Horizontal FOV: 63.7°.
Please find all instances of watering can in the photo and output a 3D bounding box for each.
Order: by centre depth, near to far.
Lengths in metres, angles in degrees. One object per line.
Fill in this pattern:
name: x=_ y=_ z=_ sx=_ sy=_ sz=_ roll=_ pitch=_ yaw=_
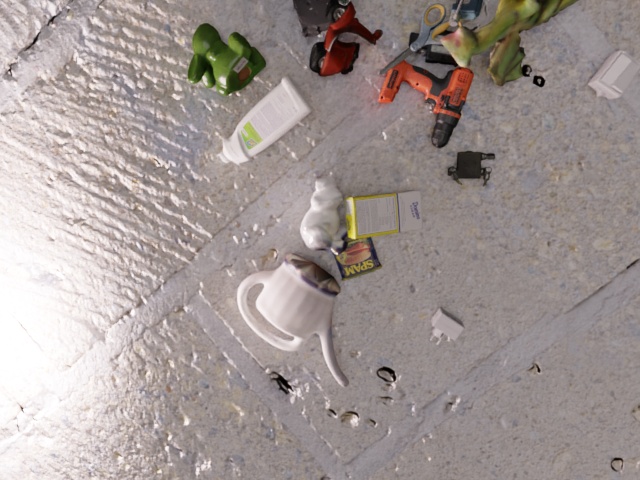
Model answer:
watering can: x=-0.029 y=0.176 z=1.226 sx=0.348 sy=0.223 sz=0.104 roll=35 pitch=9 yaw=3

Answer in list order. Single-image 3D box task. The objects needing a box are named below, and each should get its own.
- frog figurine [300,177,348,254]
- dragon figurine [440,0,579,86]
frog figurine: x=0.004 y=-0.059 z=1.175 sx=0.122 sy=0.157 sz=0.140 roll=-4 pitch=29 yaw=36
dragon figurine: x=0.425 y=-0.439 z=1.069 sx=0.412 sy=0.237 sz=0.124 roll=-13 pitch=51 yaw=-27
